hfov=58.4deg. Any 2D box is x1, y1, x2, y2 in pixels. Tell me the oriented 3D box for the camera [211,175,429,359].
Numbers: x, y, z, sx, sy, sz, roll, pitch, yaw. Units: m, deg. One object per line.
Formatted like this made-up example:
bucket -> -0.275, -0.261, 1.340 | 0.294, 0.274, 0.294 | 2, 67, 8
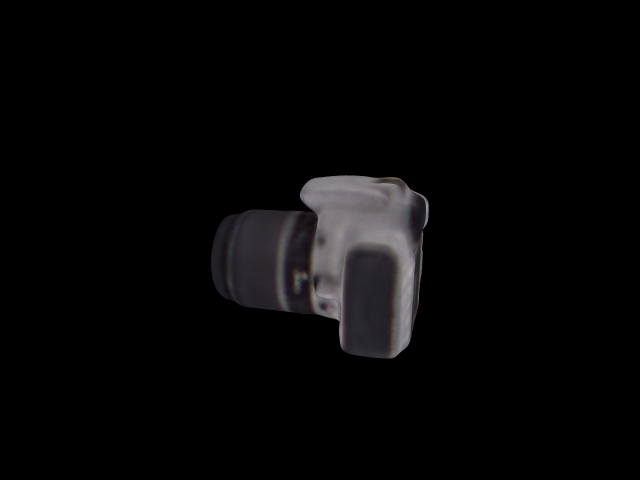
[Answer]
camera -> 0.004, 0.001, 0.400 | 0.136, 0.101, 0.143 | 4, 19, 12
